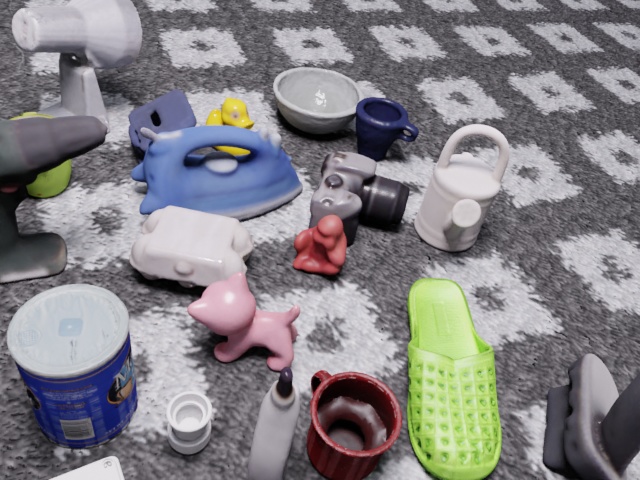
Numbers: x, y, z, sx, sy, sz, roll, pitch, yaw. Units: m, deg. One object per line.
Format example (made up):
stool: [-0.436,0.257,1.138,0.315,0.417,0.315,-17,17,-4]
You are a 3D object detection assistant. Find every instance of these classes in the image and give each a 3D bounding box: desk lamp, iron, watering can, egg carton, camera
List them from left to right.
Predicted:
desk lamp: [-0.377,-0.265,0.880,0.117,0.213,0.204,29,46,16]
egg carton: [-0.165,0.014,0.748,0.150,0.069,0.107,11,44,-2]
iron: [-0.138,-0.112,0.831,0.259,0.141,0.118,-10,48,-22]
camera: [0.062,-0.066,0.860,0.136,0.101,0.143,15,44,3]
watering can: [0.214,-0.077,0.840,0.101,0.194,0.172,0,45,-13]

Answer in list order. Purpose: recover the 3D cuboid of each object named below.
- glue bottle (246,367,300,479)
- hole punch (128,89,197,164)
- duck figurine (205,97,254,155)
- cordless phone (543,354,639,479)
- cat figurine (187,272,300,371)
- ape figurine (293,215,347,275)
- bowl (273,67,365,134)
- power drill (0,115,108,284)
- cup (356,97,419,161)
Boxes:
glue bottle: [-0.040,0.171,0.543,0.037,0.173,0.078,14,44,1]
hole punch: [-0.251,-0.177,0.908,0.101,0.091,0.108,-13,49,-24]
duck figurine: [-0.147,-0.198,0.958,0.104,0.086,0.078,38,49,24]
cordless phone: [0.321,0.173,0.615,0.094,0.185,0.147,17,44,5]
cat figurine: [-0.084,0.087,0.658,0.128,0.118,0.067,7,44,-5]
ape figurine: [0.007,0.003,0.784,0.076,0.092,0.077,-23,54,-31]
bowl: [-0.006,-0.243,1.044,0.167,0.075,0.167,7,44,-6]
power drill: [-0.359,-0.048,0.667,0.230,0.208,0.075,-10,48,-21]
cup: [0.111,-0.181,0.993,0.117,0.095,0.092,30,46,17]
